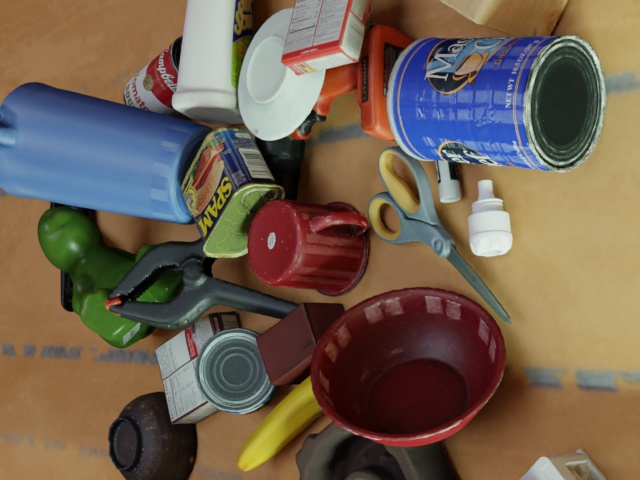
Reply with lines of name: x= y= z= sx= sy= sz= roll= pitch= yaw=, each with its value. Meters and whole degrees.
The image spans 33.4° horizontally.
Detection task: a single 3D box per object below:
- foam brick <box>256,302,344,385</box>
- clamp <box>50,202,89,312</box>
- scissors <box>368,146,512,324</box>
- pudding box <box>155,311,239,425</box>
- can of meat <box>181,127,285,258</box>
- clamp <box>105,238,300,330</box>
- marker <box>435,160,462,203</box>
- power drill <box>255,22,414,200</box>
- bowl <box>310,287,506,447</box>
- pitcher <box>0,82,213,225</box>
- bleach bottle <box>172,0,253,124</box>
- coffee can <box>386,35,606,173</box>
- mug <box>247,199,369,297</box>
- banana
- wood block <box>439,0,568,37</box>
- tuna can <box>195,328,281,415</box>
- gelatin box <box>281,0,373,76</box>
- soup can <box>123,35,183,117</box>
foam brick: x=-0.013 y=0.100 z=1.019 sx=0.078 sy=0.051 sz=0.053 roll=-38 pitch=60 yaw=38
clamp: x=-0.307 y=-0.008 z=1.352 sx=0.120 sy=0.039 sz=0.171 roll=-37 pitch=60 yaw=37
scissors: x=0.095 y=0.009 z=0.929 sx=0.202 sy=0.016 sz=0.096 roll=64 pitch=144 yaw=24
pudding box: x=-0.126 y=0.138 z=1.144 sx=0.114 sy=0.039 sz=0.090 roll=-35 pitch=63 yaw=41
can of meat: x=-0.088 y=-0.047 z=1.040 sx=0.102 sy=0.057 sz=0.084 roll=-56 pitch=48 yaw=37
clamp: x=-0.122 y=0.026 z=1.094 sx=0.210 sy=0.036 sz=0.164 roll=-14 pitch=67 yaw=12
marker: x=0.107 y=-0.093 z=0.935 sx=0.020 sy=0.020 sz=0.121 roll=-19 pitch=72 yaw=44
power drill: x=0.005 y=-0.121 z=1.018 sx=0.188 sy=0.057 sz=0.184 roll=-4 pitch=83 yaw=46
bowl: x=0.076 y=0.115 z=0.882 sx=0.162 sy=0.162 sz=0.055 roll=36 pitch=154 yaw=43
pitcher: x=-0.226 y=-0.092 z=1.182 sx=0.243 sy=0.149 sz=0.145 roll=13 pitch=138 yaw=23
bleach bottle: x=-0.104 y=-0.253 z=1.119 sx=0.068 sy=0.102 sz=0.251 roll=2 pitch=86 yaw=16
coffee can: x=0.137 y=-0.109 z=0.843 sx=0.141 sy=0.102 sz=0.103 roll=10 pitch=93 yaw=47
mug: x=-0.007 y=0.001 z=0.999 sx=0.117 sy=0.081 sz=0.093 roll=-27 pitch=66 yaw=42
banana: x=-0.018 y=0.160 z=1.009 sx=0.037 sy=0.069 sz=0.198 roll=49 pitch=135 yaw=4
wood block: x=0.170 y=-0.271 z=0.835 sx=0.090 sy=0.090 sz=0.206 roll=44 pitch=117 yaw=41
tuna can: x=-0.081 y=0.131 z=1.066 sx=0.086 sy=0.033 sz=0.086 roll=-1 pitch=79 yaw=7
gelatin box: x=0.008 y=-0.197 z=0.958 sx=0.073 sy=0.030 sz=0.089 roll=-5 pitch=64 yaw=42
soup can: x=-0.167 y=-0.176 z=1.201 sx=0.102 sy=0.068 sz=0.068 roll=-28 pitch=66 yaw=42
